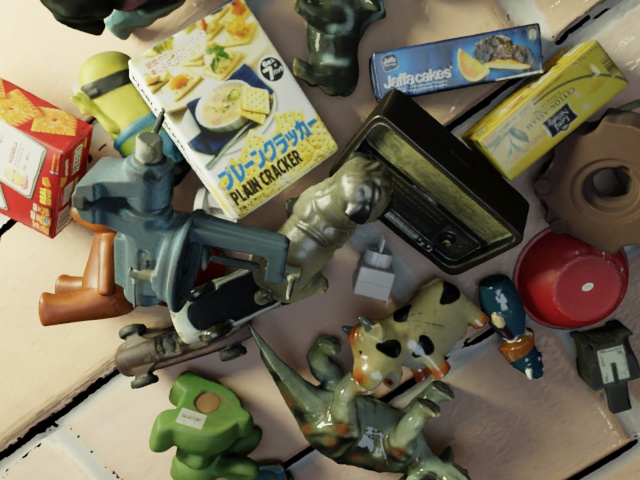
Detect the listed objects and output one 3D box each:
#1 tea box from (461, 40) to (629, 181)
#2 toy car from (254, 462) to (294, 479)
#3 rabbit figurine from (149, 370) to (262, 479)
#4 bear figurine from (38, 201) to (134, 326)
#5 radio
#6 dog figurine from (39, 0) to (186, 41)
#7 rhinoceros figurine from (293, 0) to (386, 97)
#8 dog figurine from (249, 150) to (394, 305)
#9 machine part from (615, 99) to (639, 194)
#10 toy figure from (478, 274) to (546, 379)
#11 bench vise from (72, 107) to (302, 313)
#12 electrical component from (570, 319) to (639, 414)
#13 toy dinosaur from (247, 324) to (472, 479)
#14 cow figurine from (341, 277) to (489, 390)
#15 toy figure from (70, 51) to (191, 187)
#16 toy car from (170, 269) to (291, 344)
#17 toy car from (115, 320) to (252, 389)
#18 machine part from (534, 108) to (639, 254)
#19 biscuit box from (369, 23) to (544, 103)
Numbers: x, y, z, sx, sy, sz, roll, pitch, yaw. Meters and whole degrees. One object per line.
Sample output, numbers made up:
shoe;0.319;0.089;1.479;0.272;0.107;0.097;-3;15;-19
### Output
tea box;0.268;-0.157;0.659;0.169;0.098;0.068;-42;99;12
toy car;-0.085;0.431;0.813;0.109;0.103;0.161;-13;102;5
rabbit figurine;-0.164;0.295;0.792;0.159;0.121;0.170;12;122;-8
bear figurine;-0.291;0.002;0.694;0.132;0.120;0.195;-3;106;-11
radio;0.132;-0.063;0.669;0.229;0.073;0.131;39;139;-8
dog figurine;-0.181;-0.312;0.595;0.219;0.191;0.108;-12;98;20
rhinoceros figurine;0.023;-0.271;0.648;0.112;0.073;0.190;10;104;0
dog figurine;-0.004;-0.005;0.633;0.121;0.190;0.172;27;67;-12
machine part;0.436;-0.064;0.690;0.079;0.079;0.243;-28;102;8
toy figure;0.269;0.123;0.749;0.064;0.058;0.154;-26;100;-16
bench vise;-0.133;-0.006;0.587;0.241;0.129;0.223;14;116;-2
electrical component;0.412;0.181;0.766;0.075;0.048;0.119;-20;103;6
toy dinosaur;0.056;0.266;0.767;0.405;0.131;0.192;24;103;2
cow figurine;0.117;0.121;0.705;0.195;0.085;0.127;-39;87;-28
toy figure;-0.232;-0.151;0.682;0.089;0.082;0.180;-39;95;-3
toy car;-0.099;0.072;0.722;0.202;0.056;0.073;-24;91;-18
toy car;-0.194;0.144;0.755;0.202;0.053;0.089;-17;75;7
machine part;0.357;-0.068;0.654;0.180;0.056;0.179;18;127;26
biscuit box;0.164;-0.216;0.664;0.203;0.063;0.059;-10;103;3
